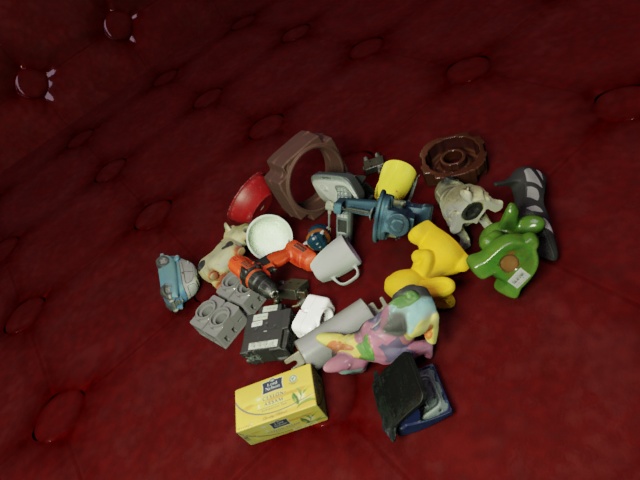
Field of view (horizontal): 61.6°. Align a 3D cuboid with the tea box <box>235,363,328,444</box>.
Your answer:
[{"bbox_3d":[-0.077,0.322,1.054,0.170,0.068,0.098,-23,42,8],"label":"tea box"}]

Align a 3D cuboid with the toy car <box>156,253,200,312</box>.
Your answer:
[{"bbox_3d":[-0.371,0.105,1.423,0.103,0.109,0.162,-15,48,-10],"label":"toy car"}]

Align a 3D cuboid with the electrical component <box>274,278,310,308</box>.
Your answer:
[{"bbox_3d":[-0.067,0.126,1.271,0.102,0.045,0.078,0,20,27],"label":"electrical component"}]

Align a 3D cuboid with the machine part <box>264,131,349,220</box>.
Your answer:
[{"bbox_3d":[-0.030,-0.169,1.425,0.201,0.200,0.087,-42,39,-15],"label":"machine part"}]

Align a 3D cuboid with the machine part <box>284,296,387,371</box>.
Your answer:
[{"bbox_3d":[0.037,0.197,1.111,0.243,0.079,0.079,-32,41,-5],"label":"machine part"}]

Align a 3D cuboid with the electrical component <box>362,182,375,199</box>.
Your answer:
[{"bbox_3d":[0.103,-0.117,1.401,0.119,0.047,0.075,31,85,46],"label":"electrical component"}]

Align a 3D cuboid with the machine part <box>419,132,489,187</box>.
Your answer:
[{"bbox_3d":[0.338,-0.197,1.356,0.179,0.056,0.179,-15,43,15],"label":"machine part"}]

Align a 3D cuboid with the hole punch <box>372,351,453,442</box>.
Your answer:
[{"bbox_3d":[0.163,0.279,0.962,0.115,0.092,0.142,-48,36,26],"label":"hole punch"}]

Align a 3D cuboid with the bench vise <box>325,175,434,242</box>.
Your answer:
[{"bbox_3d":[0.136,-0.067,1.235,0.241,0.128,0.224,10,26,12],"label":"bench vise"}]

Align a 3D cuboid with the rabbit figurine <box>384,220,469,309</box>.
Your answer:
[{"bbox_3d":[0.219,0.073,1.113,0.173,0.121,0.162,-35,56,-11],"label":"rabbit figurine"}]

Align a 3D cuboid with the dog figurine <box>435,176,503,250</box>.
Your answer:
[{"bbox_3d":[0.303,-0.098,1.194,0.121,0.172,0.191,-20,47,-5],"label":"dog figurine"}]

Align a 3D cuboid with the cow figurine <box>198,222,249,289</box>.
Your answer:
[{"bbox_3d":[-0.247,0.032,1.442,0.127,0.085,0.195,28,66,38],"label":"cow figurine"}]

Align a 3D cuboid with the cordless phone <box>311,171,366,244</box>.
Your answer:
[{"bbox_3d":[0.044,-0.079,1.354,0.088,0.184,0.147,-2,9,-42],"label":"cordless phone"}]

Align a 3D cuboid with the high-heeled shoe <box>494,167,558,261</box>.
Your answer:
[{"bbox_3d":[0.474,-0.060,1.152,0.145,0.086,0.249,-7,56,-22],"label":"high-heeled shoe"}]

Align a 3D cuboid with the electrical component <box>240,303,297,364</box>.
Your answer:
[{"bbox_3d":[-0.108,0.205,1.200,0.115,0.058,0.134,-9,44,19],"label":"electrical component"}]

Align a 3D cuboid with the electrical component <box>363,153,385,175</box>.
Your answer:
[{"bbox_3d":[0.150,-0.208,1.499,0.063,0.021,0.094,-19,42,13],"label":"electrical component"}]

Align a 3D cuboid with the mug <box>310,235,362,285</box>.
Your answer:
[{"bbox_3d":[0.039,0.060,1.258,0.107,0.080,0.109,-34,69,10],"label":"mug"}]

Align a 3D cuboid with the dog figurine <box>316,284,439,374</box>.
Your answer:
[{"bbox_3d":[0.104,0.179,1.015,0.219,0.191,0.109,-11,47,-7],"label":"dog figurine"}]

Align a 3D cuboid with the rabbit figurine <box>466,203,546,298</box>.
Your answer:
[{"bbox_3d":[0.363,0.004,1.072,0.159,0.121,0.170,-62,8,20],"label":"rabbit figurine"}]

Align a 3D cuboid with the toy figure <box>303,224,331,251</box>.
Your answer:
[{"bbox_3d":[-0.002,-0.006,1.310,0.064,0.058,0.154,-59,4,12],"label":"toy figure"}]
